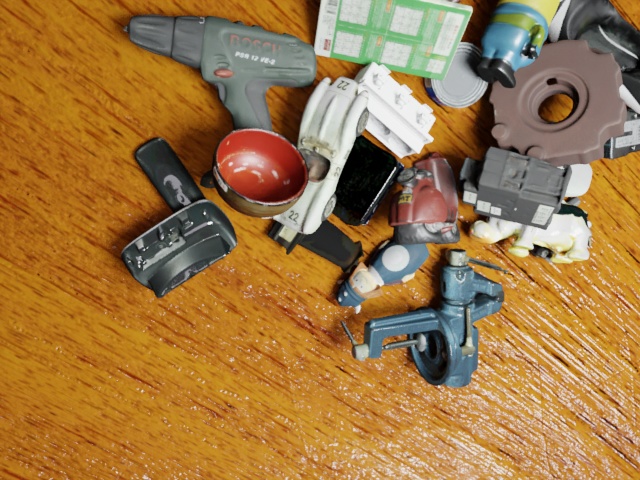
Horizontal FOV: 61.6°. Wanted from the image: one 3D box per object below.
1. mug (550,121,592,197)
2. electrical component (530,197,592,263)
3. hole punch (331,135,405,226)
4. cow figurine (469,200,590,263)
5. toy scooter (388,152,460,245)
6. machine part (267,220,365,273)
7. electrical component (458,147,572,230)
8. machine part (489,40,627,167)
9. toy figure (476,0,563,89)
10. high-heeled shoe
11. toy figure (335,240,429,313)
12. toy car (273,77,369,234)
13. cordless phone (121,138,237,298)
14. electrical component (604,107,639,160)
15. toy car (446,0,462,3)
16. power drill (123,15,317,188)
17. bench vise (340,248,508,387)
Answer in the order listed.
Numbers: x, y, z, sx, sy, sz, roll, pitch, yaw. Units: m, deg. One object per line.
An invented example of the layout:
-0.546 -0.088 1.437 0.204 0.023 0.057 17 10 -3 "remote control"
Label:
0.350 -0.114 0.798 0.107 0.081 0.109 21 76 -25 "mug"
0.379 -0.011 0.847 0.102 0.045 0.078 -29 112 -2 "electrical component"
0.045 -0.088 0.742 0.116 0.092 0.142 37 104 15 "hole punch"
0.311 -0.025 0.800 0.167 0.068 0.098 12 81 3 "cow figurine"
0.148 -0.060 0.745 0.075 0.184 0.135 -4 89 32 "toy scooter"
-0.002 -0.002 0.777 0.139 0.039 0.084 28 92 -16 "machine part"
0.255 -0.070 0.724 0.134 0.114 0.058 17 76 15 "electrical component"
0.314 -0.179 0.718 0.179 0.180 0.056 -57 151 9 "machine part"
0.262 -0.290 0.687 0.082 0.089 0.180 27 90 16 "toy figure"
0.393 -0.269 0.716 0.086 0.145 0.248 -43 112 3 "high-heeled shoe"
0.088 0.047 0.800 0.154 0.064 0.057 -34 136 -3 "toy figure"
0.000 -0.106 0.679 0.074 0.056 0.201 26 104 21 "toy car"
-0.212 -0.030 0.714 0.147 0.089 0.184 -32 99 1 "cordless phone"
0.437 -0.162 0.811 0.119 0.048 0.074 -8 108 -11 "electrical component"
0.170 -0.325 0.684 0.202 0.053 0.089 -43 149 2 "toy car"
-0.121 -0.172 0.683 0.232 0.086 0.207 -3 100 -13 "power drill"
0.160 0.126 0.804 0.241 0.129 0.223 -6 115 -20 "bench vise"
